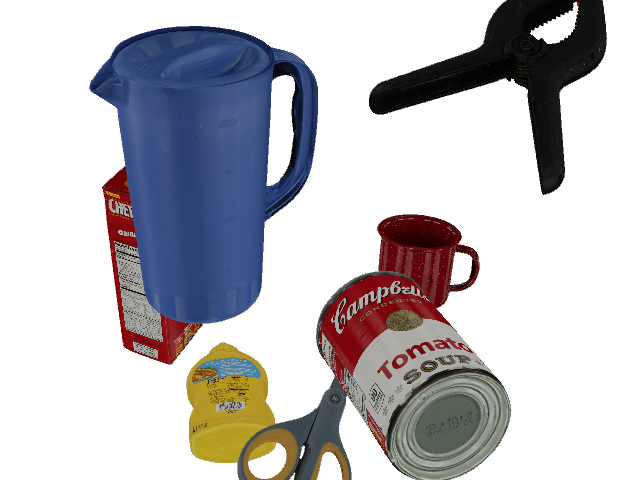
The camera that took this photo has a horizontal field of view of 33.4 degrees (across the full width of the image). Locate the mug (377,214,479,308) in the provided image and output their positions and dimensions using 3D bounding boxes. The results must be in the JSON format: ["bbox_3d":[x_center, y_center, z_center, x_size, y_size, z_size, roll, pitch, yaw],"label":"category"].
[{"bbox_3d":[0.118,0.027,1.190,0.117,0.081,0.093,6,25,3],"label":"mug"}]

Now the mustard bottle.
[{"bbox_3d":[-0.108,0.179,1.249,0.096,0.058,0.191,-5,29,-6],"label":"mustard bottle"}]

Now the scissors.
[{"bbox_3d":[-0.009,0.130,0.841,0.096,0.201,0.016,12,-39,-7],"label":"scissors"}]

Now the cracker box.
[{"bbox_3d":[-0.154,-0.003,1.139,0.072,0.214,0.164,15,39,19],"label":"cracker box"}]

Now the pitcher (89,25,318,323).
[{"bbox_3d":[-0.095,-0.054,0.923,0.149,0.243,0.144,15,35,21],"label":"pitcher"}]

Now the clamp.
[{"bbox_3d":[0.163,-0.130,0.819,0.165,0.209,0.036,37,-22,28],"label":"clamp"}]

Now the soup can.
[{"bbox_3d":[0.046,0.069,0.558,0.068,0.068,0.102,0,26,-22],"label":"soup can"}]
